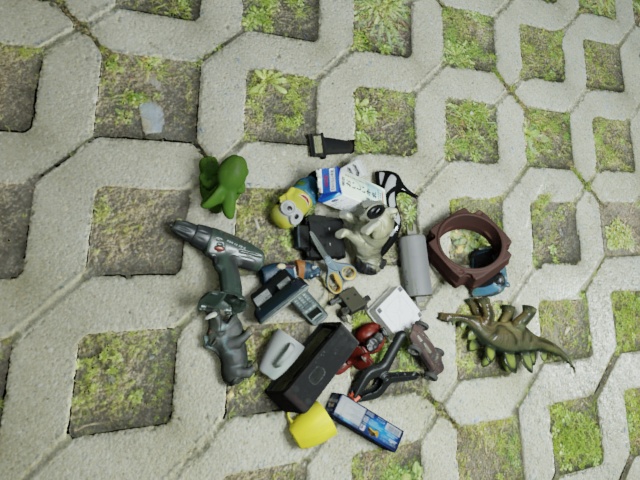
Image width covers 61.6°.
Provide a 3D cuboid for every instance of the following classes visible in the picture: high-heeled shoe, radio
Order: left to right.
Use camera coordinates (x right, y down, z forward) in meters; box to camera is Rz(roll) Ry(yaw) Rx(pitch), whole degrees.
[{"bbox_3d":[-0.016,0.297,1.270,0.073,0.131,0.229,46,64,-11],"label":"radio"},{"bbox_3d":[0.166,-0.073,1.486,0.145,0.086,0.248,29,81,15],"label":"high-heeled shoe"}]

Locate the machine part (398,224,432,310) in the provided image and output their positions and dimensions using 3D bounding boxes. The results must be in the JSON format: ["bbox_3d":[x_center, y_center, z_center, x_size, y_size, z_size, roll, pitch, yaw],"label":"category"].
[{"bbox_3d":[0.262,0.073,1.482,0.079,0.079,0.243,0,79,-25],"label":"machine part"}]

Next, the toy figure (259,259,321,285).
[{"bbox_3d":[-0.073,0.079,1.332,0.154,0.064,0.058,-7,74,-24],"label":"toy figure"}]

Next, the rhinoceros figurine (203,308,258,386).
[{"bbox_3d":[-0.211,0.236,1.233,0.112,0.073,0.190,-17,87,-16],"label":"rhinoceros figurine"}]

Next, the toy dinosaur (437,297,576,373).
[{"bbox_3d":[0.553,0.282,1.558,0.471,0.105,0.198,13,80,-12],"label":"toy dinosaur"}]

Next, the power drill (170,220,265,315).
[{"bbox_3d":[-0.238,0.063,1.228,0.232,0.086,0.207,17,40,-27],"label":"power drill"}]

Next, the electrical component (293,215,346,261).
[{"bbox_3d":[-0.003,-0.004,1.389,0.134,0.058,0.115,0,76,-25],"label":"electrical component"}]

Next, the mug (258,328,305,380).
[{"bbox_3d":[-0.094,0.274,1.259,0.080,0.110,0.107,38,79,-16],"label":"mug"}]

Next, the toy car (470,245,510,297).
[{"bbox_3d":[0.502,0.101,1.582,0.102,0.109,0.161,33,52,-40],"label":"toy car"}]

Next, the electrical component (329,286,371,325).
[{"bbox_3d":[0.082,0.169,1.397,0.102,0.045,0.078,-31,65,-30],"label":"electrical component"}]

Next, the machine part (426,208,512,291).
[{"bbox_3d":[0.414,0.022,1.504,0.201,0.087,0.201,-31,66,-15],"label":"machine part"}]

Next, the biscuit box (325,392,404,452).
[{"bbox_3d":[0.109,0.451,1.330,0.202,0.063,0.059,35,66,-14],"label":"biscuit box"}]

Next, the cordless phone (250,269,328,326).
[{"bbox_3d":[-0.069,0.172,1.305,0.146,0.089,0.184,-39,132,-2],"label":"cordless phone"}]

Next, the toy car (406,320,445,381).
[{"bbox_3d":[0.283,0.291,1.410,0.201,0.053,0.089,58,49,-39],"label":"toy car"}]

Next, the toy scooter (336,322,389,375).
[{"bbox_3d":[0.109,0.268,1.333,0.184,0.135,0.075,-38,94,-28],"label":"toy scooter"}]

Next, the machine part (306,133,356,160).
[{"bbox_3d":[0.033,-0.258,1.477,0.139,0.039,0.084,-5,72,-24],"label":"machine part"}]

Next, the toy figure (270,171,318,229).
[{"bbox_3d":[-0.054,-0.099,1.376,0.082,0.089,0.180,36,56,0],"label":"toy figure"}]

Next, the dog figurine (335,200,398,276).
[{"bbox_3d":[0.147,0.003,1.368,0.190,0.172,0.121,52,44,-35],"label":"dog figurine"}]

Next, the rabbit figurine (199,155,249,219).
[{"bbox_3d":[-0.227,-0.135,1.252,0.121,0.170,0.159,21,69,-19],"label":"rabbit figurine"}]
